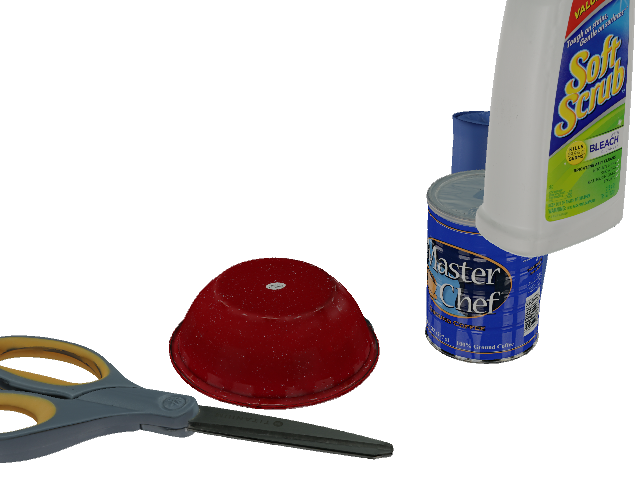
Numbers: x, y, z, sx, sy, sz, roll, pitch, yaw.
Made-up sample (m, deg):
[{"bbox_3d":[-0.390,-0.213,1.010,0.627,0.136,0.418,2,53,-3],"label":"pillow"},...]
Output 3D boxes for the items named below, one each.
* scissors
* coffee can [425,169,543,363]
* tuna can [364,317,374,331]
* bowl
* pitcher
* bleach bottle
[{"bbox_3d":[-0.079,0.081,0.455,0.202,0.016,0.096,14,28,26],"label":"scissors"},{"bbox_3d":[0.144,0.022,0.937,0.103,0.140,0.103,-2,28,1],"label":"coffee can"},{"bbox_3d":[0.015,0.109,1.133,0.086,0.034,0.086,-1,28,0],"label":"tuna can"},{"bbox_3d":[-0.034,0.058,0.807,0.162,0.055,0.162,1,28,-1],"label":"bowl"},{"bbox_3d":[0.209,-0.026,1.236,0.149,0.243,0.145,-6,17,-32],"label":"pitcher"},{"bbox_3d":[0.151,-0.120,0.676,0.102,0.251,0.068,-18,31,-25],"label":"bleach bottle"}]
